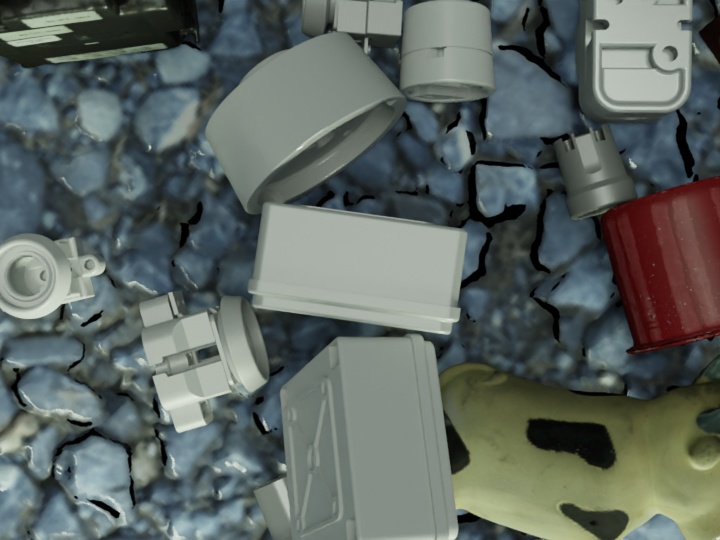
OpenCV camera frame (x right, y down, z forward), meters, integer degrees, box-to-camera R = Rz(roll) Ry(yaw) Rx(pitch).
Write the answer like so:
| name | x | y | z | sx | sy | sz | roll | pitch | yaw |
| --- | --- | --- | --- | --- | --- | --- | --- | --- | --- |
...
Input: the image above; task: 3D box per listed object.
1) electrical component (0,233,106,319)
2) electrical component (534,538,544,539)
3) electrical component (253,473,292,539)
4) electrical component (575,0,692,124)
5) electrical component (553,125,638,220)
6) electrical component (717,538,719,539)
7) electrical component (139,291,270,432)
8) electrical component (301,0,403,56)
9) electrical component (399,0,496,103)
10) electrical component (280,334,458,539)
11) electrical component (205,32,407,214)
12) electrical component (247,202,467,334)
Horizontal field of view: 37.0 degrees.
| name | x | y | z | sx | sy | sz | roll | pitch | yaw |
| --- | --- | --- | --- | --- | --- | --- | --- | --- | --- |
| electrical component | -0.187 | 0.003 | 0.624 | 0.066 | 0.055 | 0.048 | -14 | 90 | 1 |
| electrical component | 0.104 | 0.214 | 0.615 | 0.061 | 0.062 | 0.096 | -29 | 90 | 1 |
| electrical component | -0.038 | 0.143 | 0.630 | 0.040 | 0.040 | 0.046 | -25 | 85 | 1 |
| electrical component | 0.155 | -0.133 | 0.613 | 0.054 | 0.059 | 0.095 | 1 | 90 | 2 |
| electrical component | 0.135 | -0.057 | 0.625 | 0.040 | 0.040 | 0.046 | -16 | 85 | 1 |
| electrical component | 0.203 | 0.137 | 0.622 | 0.043 | 0.043 | 0.081 | -30 | 89 | 1 |
| electrical component | -0.087 | 0.047 | 0.622 | 0.057 | 0.058 | 0.078 | -17 | 90 | 4 |
| electrical component | -0.005 | -0.156 | 0.625 | 0.055 | 0.048 | 0.066 | 3 | 91 | -6 |
| electrical component | 0.050 | -0.125 | 0.619 | 0.055 | 0.055 | 0.047 | 0 | 86 | 1 |
| electrical component | 0.000 | 0.100 | 0.577 | 0.056 | 0.108 | 0.108 | 2 | 69 | -21 |
| electrical component | -0.035 | -0.087 | 0.597 | 0.108 | 0.108 | 0.060 | -35 | 83 | 1 |
| electrical component | 0.000 | 0.000 | 0.594 | 0.109 | 0.108 | 0.056 | 8 | 88 | 1 |
